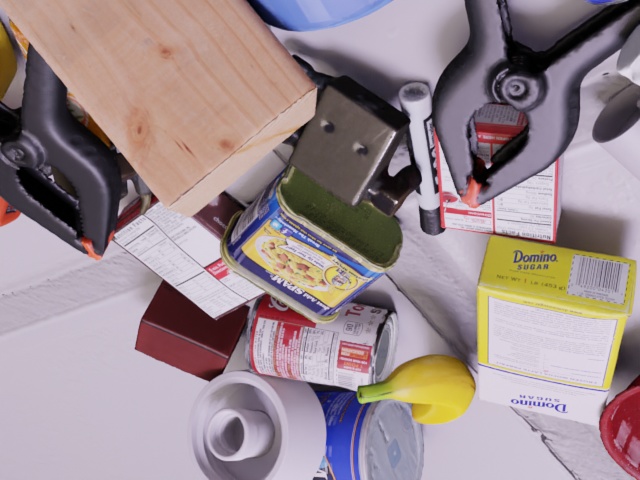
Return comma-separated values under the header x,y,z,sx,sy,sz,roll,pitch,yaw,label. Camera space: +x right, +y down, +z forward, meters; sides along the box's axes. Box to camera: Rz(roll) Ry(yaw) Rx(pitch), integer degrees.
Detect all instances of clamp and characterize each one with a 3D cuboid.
x,y,z,sx,sy,sz,roll,pitch,yaw,label
0.098,-0.096,0.562,0.120,0.039,0.172,31,125,4,clamp
-0.177,-0.070,0.663,0.165,0.036,0.210,-9,131,30,clamp

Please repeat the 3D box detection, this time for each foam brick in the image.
x,y,z,sx,sy,sz,roll,pitch,yaw,label
-0.104,0.073,0.876,0.078,0.053,0.051,24,142,2,foam brick

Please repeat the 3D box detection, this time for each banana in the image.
x,y,z,sx,sy,sz,roll,pitch,yaw,label
0.083,0.112,0.797,0.070,0.037,0.197,-8,163,15,banana

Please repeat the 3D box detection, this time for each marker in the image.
x,y,z,sx,sy,sz,roll,pitch,yaw,label
0.066,-0.046,0.671,0.020,0.020,0.121,7,140,20,marker

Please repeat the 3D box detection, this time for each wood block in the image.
x,y,z,sx,sy,sz,roll,pitch,yaw,label
-0.100,-0.120,0.525,0.206,0.090,0.091,50,178,1,wood block

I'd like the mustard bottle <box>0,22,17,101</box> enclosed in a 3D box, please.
x,y,z,sx,sy,sz,roll,pitch,yaw,label
-0.308,-0.137,0.724,0.192,0.058,0.096,7,153,22,mustard bottle

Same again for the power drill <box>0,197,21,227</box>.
x,y,z,sx,sy,sz,roll,pitch,yaw,label
-0.305,-0.064,0.771,0.187,0.057,0.184,17,-177,-9,power drill

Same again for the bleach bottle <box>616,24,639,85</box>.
x,y,z,sx,sy,sz,roll,pitch,yaw,label
0.256,-0.034,0.536,0.250,0.068,0.103,26,140,-10,bleach bottle

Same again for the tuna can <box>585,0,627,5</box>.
x,y,z,sx,sy,sz,roll,pitch,yaw,label
0.138,-0.144,0.463,0.033,0.086,0.086,41,139,-23,tuna can

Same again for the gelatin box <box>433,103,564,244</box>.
x,y,z,sx,sy,sz,roll,pitch,yaw,label
0.109,-0.041,0.647,0.073,0.030,0.089,8,139,18,gelatin box

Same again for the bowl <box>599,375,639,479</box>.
x,y,z,sx,sy,sz,roll,pitch,yaw,label
0.277,0.122,0.733,0.162,0.055,0.162,14,142,12,bowl

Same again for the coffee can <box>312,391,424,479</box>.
x,y,z,sx,sy,sz,roll,pitch,yaw,label
0.003,0.179,0.904,0.141,0.102,0.102,-5,134,32,coffee can

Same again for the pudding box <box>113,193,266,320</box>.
x,y,z,sx,sy,sz,roll,pitch,yaw,label
-0.089,0.004,0.796,0.113,0.039,0.090,42,140,-18,pudding box

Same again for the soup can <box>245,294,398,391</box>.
x,y,z,sx,sy,sz,roll,pitch,yaw,label
0.002,0.078,0.812,0.102,0.068,0.068,9,140,17,soup can

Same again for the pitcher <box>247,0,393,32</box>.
x,y,z,sx,sy,sz,roll,pitch,yaw,label
-0.041,-0.213,0.452,0.145,0.149,0.242,-20,132,15,pitcher

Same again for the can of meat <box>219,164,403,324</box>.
x,y,z,sx,sy,sz,roll,pitch,yaw,label
-0.005,0.001,0.734,0.102,0.057,0.084,33,139,-13,can of meat

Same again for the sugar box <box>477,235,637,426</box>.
x,y,z,sx,sy,sz,roll,pitch,yaw,label
0.154,0.065,0.717,0.093,0.048,0.176,11,153,14,sugar box
